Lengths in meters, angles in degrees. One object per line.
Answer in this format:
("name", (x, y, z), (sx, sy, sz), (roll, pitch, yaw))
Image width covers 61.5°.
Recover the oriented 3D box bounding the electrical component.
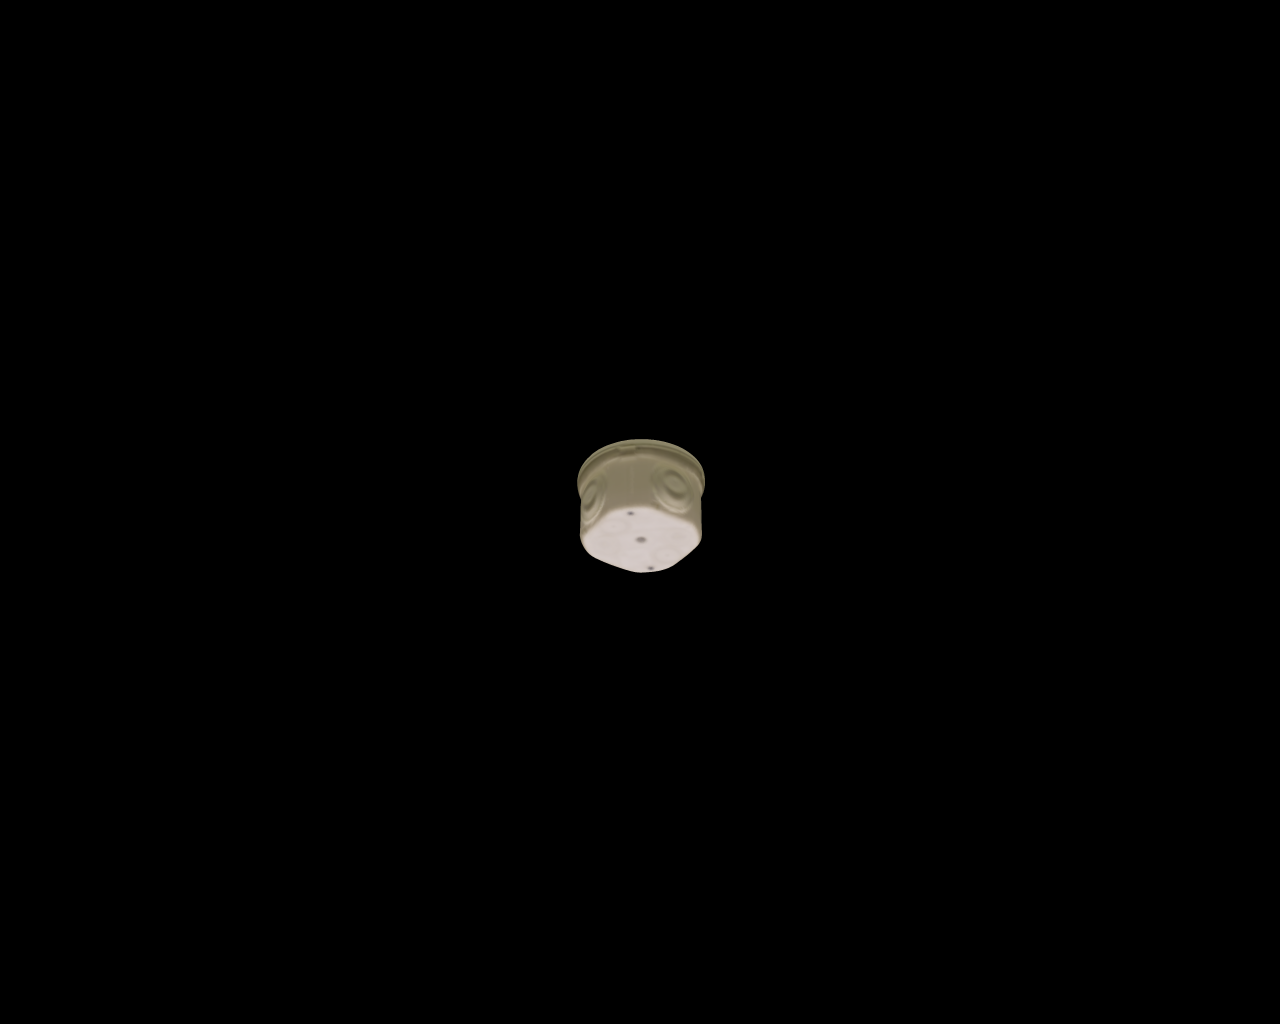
("electrical component", (0.001, -0.003, 0.650), (0.080, 0.051, 0.080), (0, -36, 0))
